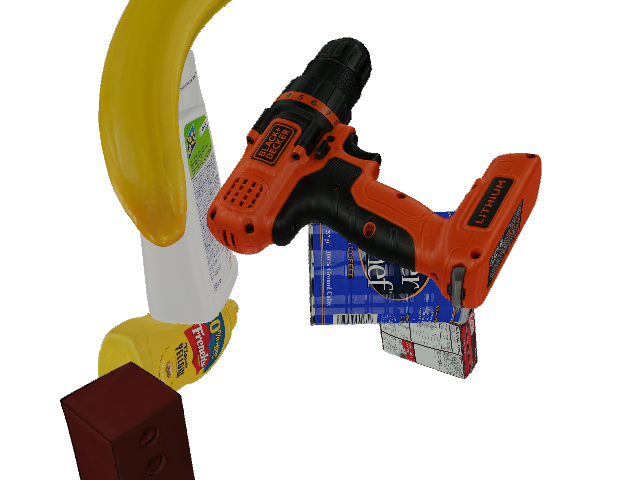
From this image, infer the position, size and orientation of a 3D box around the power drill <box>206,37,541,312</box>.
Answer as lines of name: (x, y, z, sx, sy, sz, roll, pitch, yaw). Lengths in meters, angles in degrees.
power drill: (0.043, -0.046, 0.696, 0.188, 0.184, 0.057, 20, -28, 21)

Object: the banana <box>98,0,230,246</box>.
banana: (-0.069, -0.087, 0.516, 0.069, 0.197, 0.037, 13, -32, 8)

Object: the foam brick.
foam brick: (-0.113, 0.122, 0.634, 0.052, 0.078, 0.051, -30, 40, -35)

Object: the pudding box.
pudding box: (0.122, 0.102, 1.223, 0.114, 0.090, 0.039, 15, 45, 28)

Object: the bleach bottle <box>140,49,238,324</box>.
bleach bottle: (-0.114, -0.061, 0.850, 0.068, 0.251, 0.102, 2, 31, 8)

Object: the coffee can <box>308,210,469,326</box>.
coffee can: (0.060, 0.025, 0.966, 0.140, 0.103, 0.103, -1, 0, 0)

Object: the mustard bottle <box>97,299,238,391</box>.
mustard bottle: (-0.140, 0.100, 1.061, 0.058, 0.096, 0.191, 10, 23, 26)
